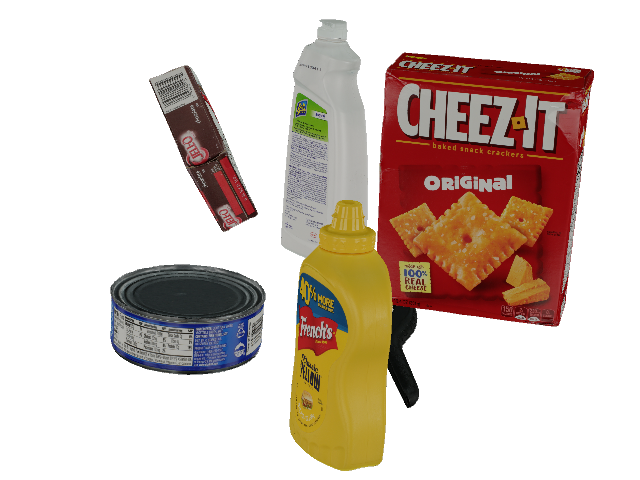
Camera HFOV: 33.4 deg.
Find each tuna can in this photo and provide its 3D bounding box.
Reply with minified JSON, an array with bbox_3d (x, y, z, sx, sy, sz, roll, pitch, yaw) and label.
[{"bbox_3d":[-0.074,0.043,0.596,0.086,0.034,0.086,4,17,-2],"label":"tuna can"}]

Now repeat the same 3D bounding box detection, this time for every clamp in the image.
[{"bbox_3d":[0.064,0.103,1.099,0.120,0.171,0.039,16,-40,18],"label":"clamp"}]

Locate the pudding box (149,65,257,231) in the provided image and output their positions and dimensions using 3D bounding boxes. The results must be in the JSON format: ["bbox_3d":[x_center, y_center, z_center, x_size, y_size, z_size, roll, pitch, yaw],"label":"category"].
[{"bbox_3d":[-0.096,-0.076,0.881,0.039,0.113,0.090,-24,-37,-1],"label":"pudding box"}]

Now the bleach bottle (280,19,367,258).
[{"bbox_3d":[0.011,-0.105,1.134,0.103,0.251,0.067,20,24,40],"label":"bleach bottle"}]

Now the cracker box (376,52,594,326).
[{"bbox_3d":[0.135,-0.042,0.907,0.164,0.214,0.072,8,24,15],"label":"cracker box"}]

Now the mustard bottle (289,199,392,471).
[{"bbox_3d":[0.016,0.065,0.788,0.058,0.192,0.096,-4,17,-26],"label":"mustard bottle"}]
